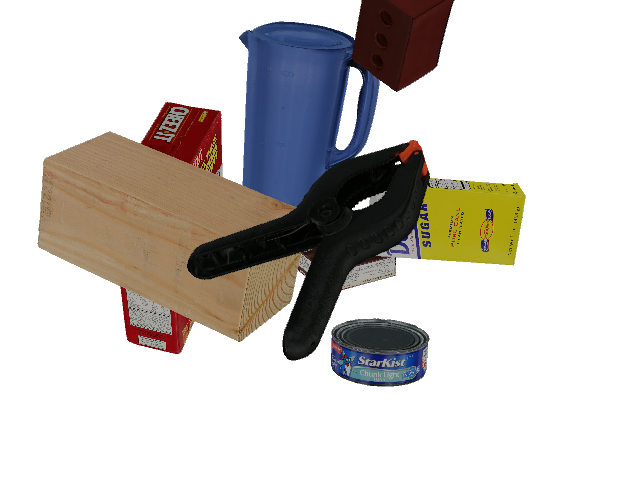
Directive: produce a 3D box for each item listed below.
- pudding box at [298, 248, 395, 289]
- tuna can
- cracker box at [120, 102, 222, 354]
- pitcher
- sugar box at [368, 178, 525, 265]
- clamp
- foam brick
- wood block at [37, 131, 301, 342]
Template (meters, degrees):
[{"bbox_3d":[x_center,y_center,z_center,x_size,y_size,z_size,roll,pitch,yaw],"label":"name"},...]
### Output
[{"bbox_3d":[0.036,0.030,1.482,0.113,0.039,0.090,-16,27,-24],"label":"pudding box"},{"bbox_3d":[0.051,0.098,0.936,0.086,0.034,0.086,2,14,-1],"label":"tuna can"},{"bbox_3d":[-0.159,-0.013,1.135,0.072,0.214,0.164,11,44,9],"label":"cracker box"},{"bbox_3d":[-0.026,-0.145,1.344,0.144,0.243,0.149,-4,26,-23],"label":"pitcher"},{"bbox_3d":[0.145,-0.024,1.255,0.176,0.093,0.048,2,23,-5],"label":"sugar box"},{"bbox_3d":[0.009,0.002,0.680,0.171,0.120,0.039,-35,-38,-8],"label":"clamp"},{"bbox_3d":[0.063,-0.166,0.832,0.053,0.078,0.051,40,58,22],"label":"foam brick"},{"bbox_3d":[-0.126,-0.008,0.895,0.206,0.090,0.090,23,29,20],"label":"wood block"}]
